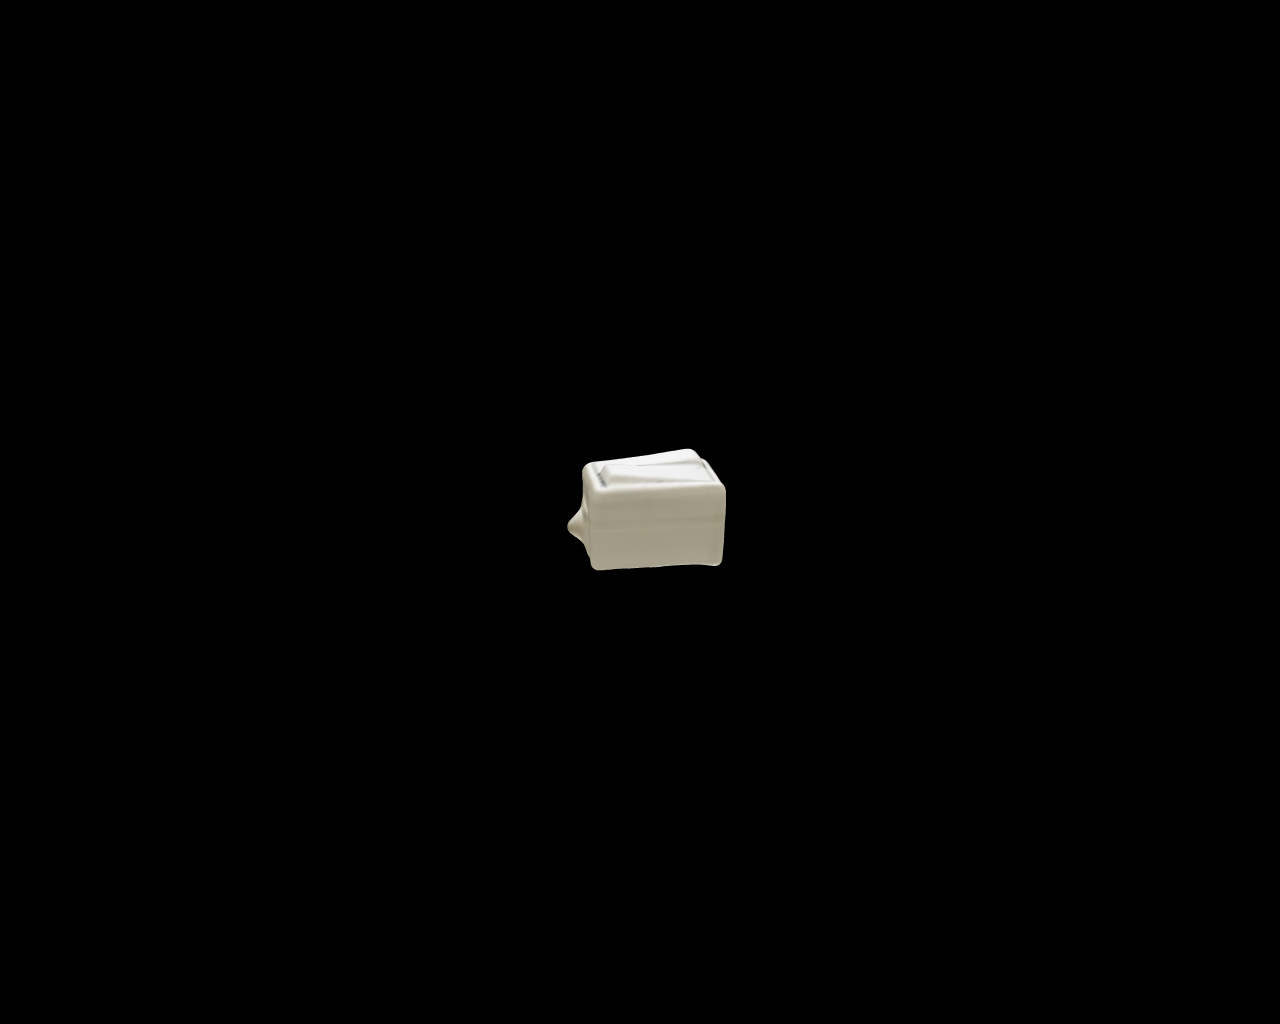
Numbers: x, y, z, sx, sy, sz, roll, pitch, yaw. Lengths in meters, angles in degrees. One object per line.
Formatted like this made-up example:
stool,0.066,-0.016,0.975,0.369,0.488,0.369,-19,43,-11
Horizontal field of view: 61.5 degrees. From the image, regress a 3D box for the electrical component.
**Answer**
electrical component,0.001,-0.003,0.650,0.096,0.061,0.062,-3,20,-7
